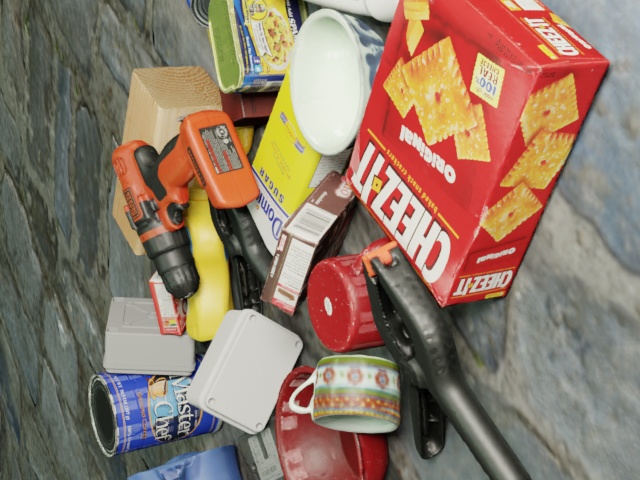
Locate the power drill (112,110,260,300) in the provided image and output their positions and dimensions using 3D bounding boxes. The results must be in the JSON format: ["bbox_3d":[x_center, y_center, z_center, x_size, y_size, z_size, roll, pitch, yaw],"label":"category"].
[{"bbox_3d":[-0.141,-0.041,1.120,0.188,0.057,0.184,-27,85,49],"label":"power drill"}]

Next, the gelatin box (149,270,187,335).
[{"bbox_3d":[-0.169,0.060,1.270,0.089,0.030,0.073,-65,-29,-61],"label":"gelatin box"}]

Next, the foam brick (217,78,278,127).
[{"bbox_3d":[-0.071,-0.159,1.096,0.051,0.052,0.078,-9,88,63],"label":"foam brick"}]

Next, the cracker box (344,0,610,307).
[{"bbox_3d":[0.103,-0.083,0.790,0.164,0.072,0.214,56,142,39],"label":"cracker box"}]

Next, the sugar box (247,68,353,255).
[{"bbox_3d":[-0.023,-0.073,1.040,0.093,0.048,0.176,63,144,32],"label":"sugar box"}]

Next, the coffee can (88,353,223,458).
[{"bbox_3d":[-0.203,0.202,1.319,0.103,0.140,0.103,26,120,57],"label":"coffee can"}]

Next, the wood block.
[{"bbox_3d":[-0.180,-0.094,1.266,0.091,0.090,0.206,53,139,40],"label":"wood block"}]

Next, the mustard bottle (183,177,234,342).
[{"bbox_3d":[-0.129,0.015,1.228,0.096,0.058,0.191,-132,39,-80],"label":"mustard bottle"}]

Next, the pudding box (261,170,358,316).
[{"bbox_3d":[-0.006,0.001,0.968,0.039,0.113,0.090,27,129,12],"label":"pudding box"}]

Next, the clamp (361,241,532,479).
[{"bbox_3d":[0.090,0.103,0.820,0.165,0.036,0.210,18,132,65],"label":"clamp"}]

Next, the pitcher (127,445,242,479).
[{"bbox_3d":[-0.131,0.373,1.266,0.145,0.148,0.243,-29,74,43],"label":"pitcher"}]

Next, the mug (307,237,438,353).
[{"bbox_3d":[0.045,0.043,0.910,0.093,0.081,0.117,59,143,36],"label":"mug"}]

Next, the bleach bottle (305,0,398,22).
[{"bbox_3d":[0.025,-0.246,0.902,0.251,0.067,0.102,31,123,51],"label":"bleach bottle"}]

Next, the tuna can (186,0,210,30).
[{"bbox_3d":[-0.095,-0.255,1.085,0.034,0.086,0.086,65,146,31],"label":"tuna can"}]

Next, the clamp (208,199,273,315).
[{"bbox_3d":[-0.083,0.011,1.153,0.120,0.039,0.171,-39,71,55],"label":"clamp"}]

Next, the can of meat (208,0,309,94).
[{"bbox_3d":[-0.057,-0.192,1.033,0.058,0.083,0.102,-18,81,60],"label":"can of meat"}]

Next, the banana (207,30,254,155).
[{"bbox_3d":[-0.098,-0.193,1.159,0.070,0.037,0.198,113,144,-71],"label":"banana"}]

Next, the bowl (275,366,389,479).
[{"bbox_3d":[0.018,0.196,1.019,0.162,0.055,0.162,21,115,57],"label":"bowl"}]
